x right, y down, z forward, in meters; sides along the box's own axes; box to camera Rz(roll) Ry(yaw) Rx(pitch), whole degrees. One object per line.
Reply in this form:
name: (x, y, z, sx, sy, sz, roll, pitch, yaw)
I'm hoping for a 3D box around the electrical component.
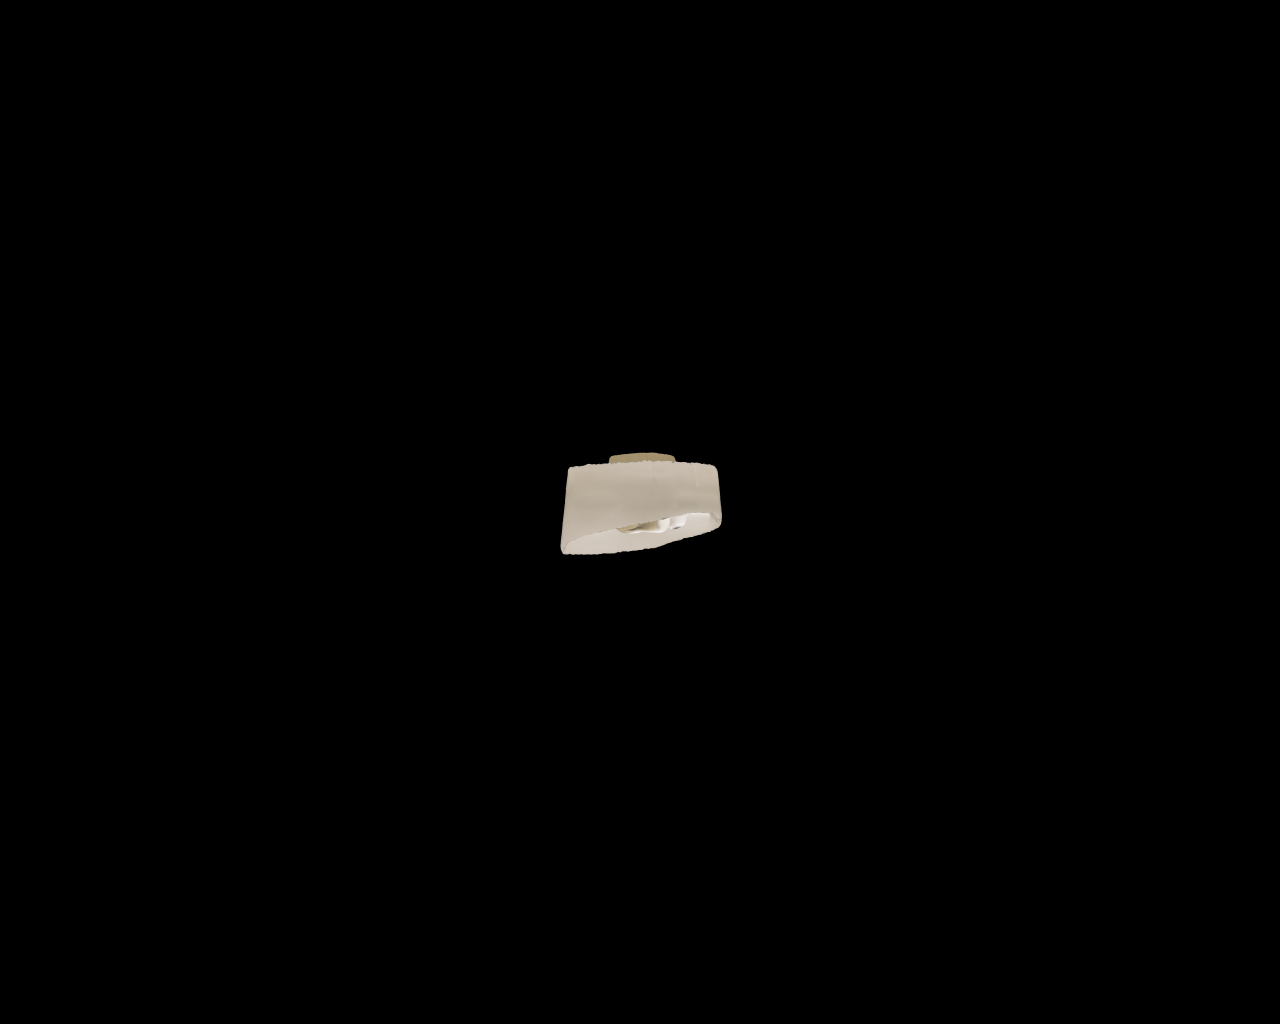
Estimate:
electrical component: (0.001, -0.003, 0.650, 0.099, 0.064, 0.099, 0, -2, 0)
